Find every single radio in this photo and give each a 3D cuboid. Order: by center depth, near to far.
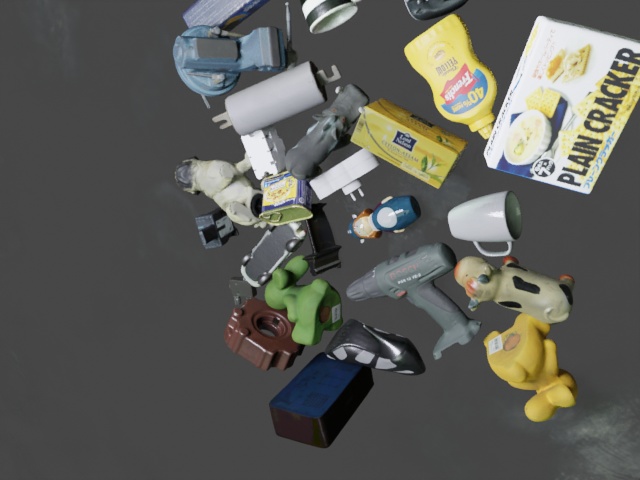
[{"bbox_3d":[0.006,0.315,1.095,0.131,0.229,0.073,0,107,31],"label":"radio"}]

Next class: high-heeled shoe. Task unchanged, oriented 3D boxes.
[{"bbox_3d":[0.105,0.229,1.081,0.145,0.086,0.248,38,154,-4],"label":"high-heeled shoe"}]

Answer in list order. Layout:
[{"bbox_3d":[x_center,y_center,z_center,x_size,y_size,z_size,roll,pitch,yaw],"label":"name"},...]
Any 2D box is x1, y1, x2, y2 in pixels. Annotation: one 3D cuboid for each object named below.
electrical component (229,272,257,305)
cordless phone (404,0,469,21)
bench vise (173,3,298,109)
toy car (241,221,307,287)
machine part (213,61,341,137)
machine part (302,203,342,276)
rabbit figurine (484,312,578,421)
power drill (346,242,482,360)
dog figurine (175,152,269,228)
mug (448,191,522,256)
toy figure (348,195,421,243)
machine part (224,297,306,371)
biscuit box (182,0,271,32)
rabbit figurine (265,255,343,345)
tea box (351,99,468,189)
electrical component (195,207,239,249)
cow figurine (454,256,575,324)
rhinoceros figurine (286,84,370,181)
[{"bbox_3d":[-0.176,0.106,1.216,0.063,0.021,0.093,5,114,25],"label":"electrical component"},{"bbox_3d":[0.126,-0.400,0.822,0.184,0.089,0.146,-7,110,41],"label":"cordless phone"},{"bbox_3d":[-0.166,-0.319,0.956,0.241,0.224,0.128,4,112,58],"label":"bench vise"},{"bbox_3d":[-0.099,0.022,1.122,0.073,0.056,0.201,47,123,9],"label":"toy car"},{"bbox_3d":[-0.077,-0.249,0.953,0.243,0.079,0.079,-20,103,14],"label":"machine part"},{"bbox_3d":[-0.002,-0.003,1.057,0.039,0.084,0.138,-4,100,61],"label":"machine part"},{"bbox_3d":[0.388,0.231,0.931,0.173,0.162,0.122,41,113,-16],"label":"rabbit figurine"},{"bbox_3d":[0.186,0.119,1.017,0.232,0.086,0.207,-38,85,33],"label":"power drill"},{"bbox_3d":[-0.202,-0.096,1.107,0.191,0.121,0.172,-3,108,42],"label":"dog figurine"},{"bbox_3d":[0.278,-0.025,0.905,0.107,0.081,0.109,-3,116,39],"label":"mug"},{"bbox_3d":[0.110,-0.038,0.992,0.154,0.057,0.064,-22,62,34],"label":"toy figure"},{"bbox_3d":[-0.110,0.194,1.138,0.179,0.179,0.056,31,119,11],"label":"machine part"},{"bbox_3d":[-0.148,-0.424,0.946,0.203,0.059,0.062,-22,99,33],"label":"biscuit box"},{"bbox_3d":[-0.054,0.119,1.108,0.170,0.121,0.158,15,126,36],"label":"rabbit figurine"},{"bbox_3d":[0.149,-0.163,0.891,0.170,0.098,0.068,29,122,11],"label":"tea box"},{"bbox_3d":[-0.226,-0.020,1.128,0.048,0.119,0.074,-8,110,28],"label":"electrical component"},{"bbox_3d":[0.320,0.083,0.897,0.195,0.127,0.085,21,116,14],"label":"cow figurine"},{"bbox_3d":[0.009,-0.188,0.939,0.073,0.112,0.190,45,105,8],"label":"rhinoceros figurine"}]
